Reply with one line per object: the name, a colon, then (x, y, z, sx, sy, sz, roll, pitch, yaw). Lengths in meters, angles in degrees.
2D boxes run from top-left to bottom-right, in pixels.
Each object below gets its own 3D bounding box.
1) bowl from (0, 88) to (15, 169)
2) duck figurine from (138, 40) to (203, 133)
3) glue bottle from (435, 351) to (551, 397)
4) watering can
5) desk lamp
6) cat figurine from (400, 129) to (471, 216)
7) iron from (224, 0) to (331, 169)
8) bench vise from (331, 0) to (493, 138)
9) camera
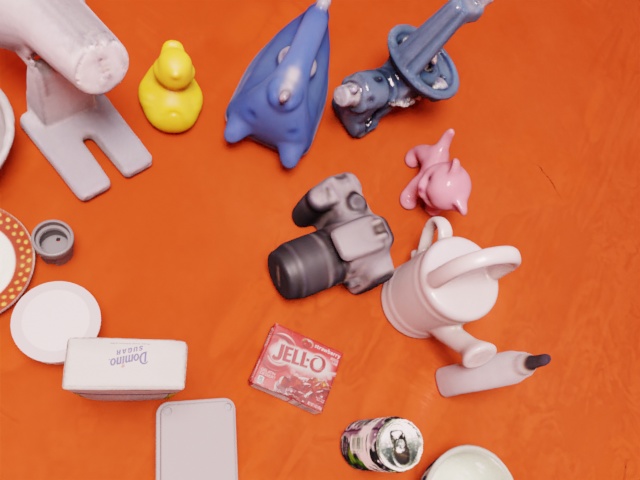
bowl: (-0.398, -0.101, 0.583, 0.168, 0.074, 0.167, 7, 69, -17)
duck figurine: (-0.177, -0.189, 0.688, 0.078, 0.086, 0.104, 0, 71, -19)
glue bottle: (0.204, 0.148, 0.654, 0.078, 0.173, 0.037, -8, 74, -22)
watering can: (0.158, 0.055, 0.659, 0.101, 0.193, 0.173, -26, 81, -26)
desk lamp: (-0.260, -0.179, 0.583, 0.118, 0.213, 0.203, -38, 86, -27)
cat figurine: (0.161, -0.086, 0.754, 0.067, 0.117, 0.128, 14, 67, -14)
iron: (-0.028, -0.229, 0.725, 0.119, 0.141, 0.258, 22, 65, -11)
bench vise: (0.122, -0.220, 0.732, 0.121, 0.219, 0.208, 42, 63, -1)
camera: (0.006, 0.002, 0.676, 0.137, 0.100, 0.143, -20, 79, -25)
